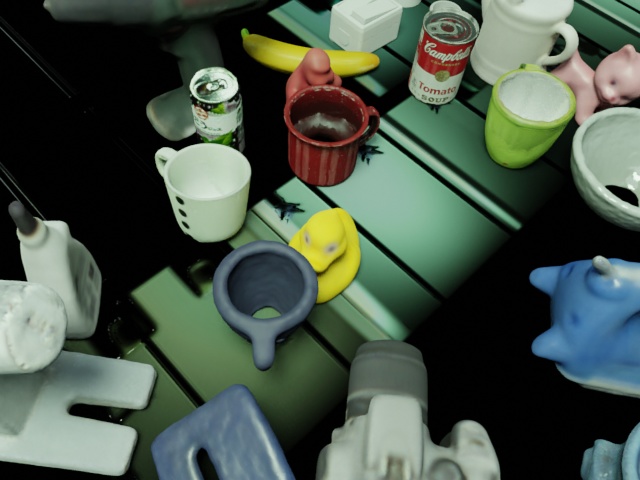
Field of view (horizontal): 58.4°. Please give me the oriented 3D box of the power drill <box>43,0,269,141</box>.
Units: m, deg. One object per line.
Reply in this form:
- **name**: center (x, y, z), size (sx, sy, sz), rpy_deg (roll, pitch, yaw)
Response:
- **power drill**: center (-0.158, -0.213, 0.627), size (0.230, 0.208, 0.075), rpy_deg (-31, 65, -22)

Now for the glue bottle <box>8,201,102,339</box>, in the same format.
- **glue bottle**: center (-0.229, 0.020, 0.494), size (0.037, 0.173, 0.078), rpy_deg (-2, 58, -5)

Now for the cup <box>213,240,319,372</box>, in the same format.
- **cup**: center (-0.049, 0.072, 0.522), size (0.091, 0.095, 0.117), rpy_deg (0, 58, -5)

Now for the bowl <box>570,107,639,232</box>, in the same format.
- **bowl**: center (0.360, -0.069, 0.658), size (0.167, 0.075, 0.167), rpy_deg (2, 57, -3)

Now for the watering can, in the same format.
- **watering can**: center (0.259, -0.301, 0.726), size (0.172, 0.194, 0.101), rpy_deg (32, 61, 15)

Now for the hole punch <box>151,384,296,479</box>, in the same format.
- **hole punch**: center (-0.076, 0.186, 0.450), size (0.101, 0.091, 0.108), rpy_deg (-24, 62, -18)

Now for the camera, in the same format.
- **camera**: center (0.073, 0.155, 0.477), size (0.143, 0.101, 0.137), rpy_deg (7, 57, 0)

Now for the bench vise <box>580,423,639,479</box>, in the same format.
- **bench vise**: center (0.329, 0.178, 0.413), size (0.207, 0.220, 0.121), rpy_deg (8, 57, 1)

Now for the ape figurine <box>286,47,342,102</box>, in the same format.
- **ape figurine**: center (-0.008, -0.190, 0.694), size (0.078, 0.092, 0.076), rpy_deg (-19, 61, -16)

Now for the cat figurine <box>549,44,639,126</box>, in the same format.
- **cat figurine**: center (0.355, -0.208, 0.721), size (0.067, 0.118, 0.127), rpy_deg (-38, 67, -24)

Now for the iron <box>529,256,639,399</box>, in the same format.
- **iron**: center (0.335, 0.073, 0.527), size (0.258, 0.141, 0.118), rpy_deg (10, 57, 2)

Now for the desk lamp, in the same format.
- **desk lamp**: center (-0.249, 0.088, 0.425), size (0.203, 0.213, 0.118), rpy_deg (7, 57, 0)

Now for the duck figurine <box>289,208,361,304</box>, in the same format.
- **duck figurine**: center (0.005, 0.002, 0.577), size (0.077, 0.086, 0.105), rpy_deg (21, 58, 9)
